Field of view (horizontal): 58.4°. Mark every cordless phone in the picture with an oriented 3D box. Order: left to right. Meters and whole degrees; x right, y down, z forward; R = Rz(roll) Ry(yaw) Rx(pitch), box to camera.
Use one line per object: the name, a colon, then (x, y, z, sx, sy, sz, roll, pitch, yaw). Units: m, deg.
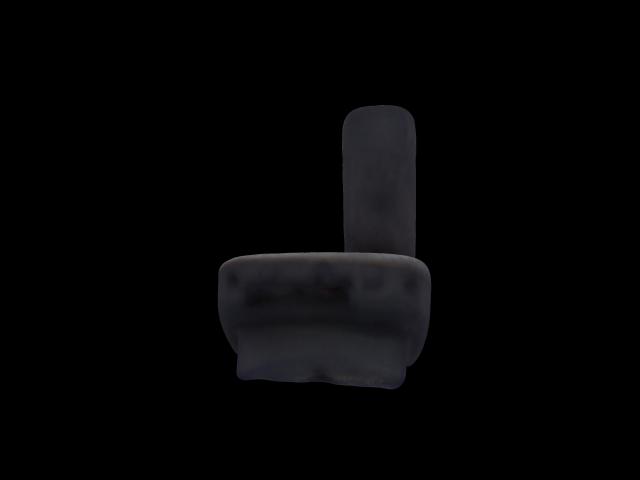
cordless phone: (0.004, 0.001, 0.400, 0.147, 0.185, 0.094, 0, 0, 0)
